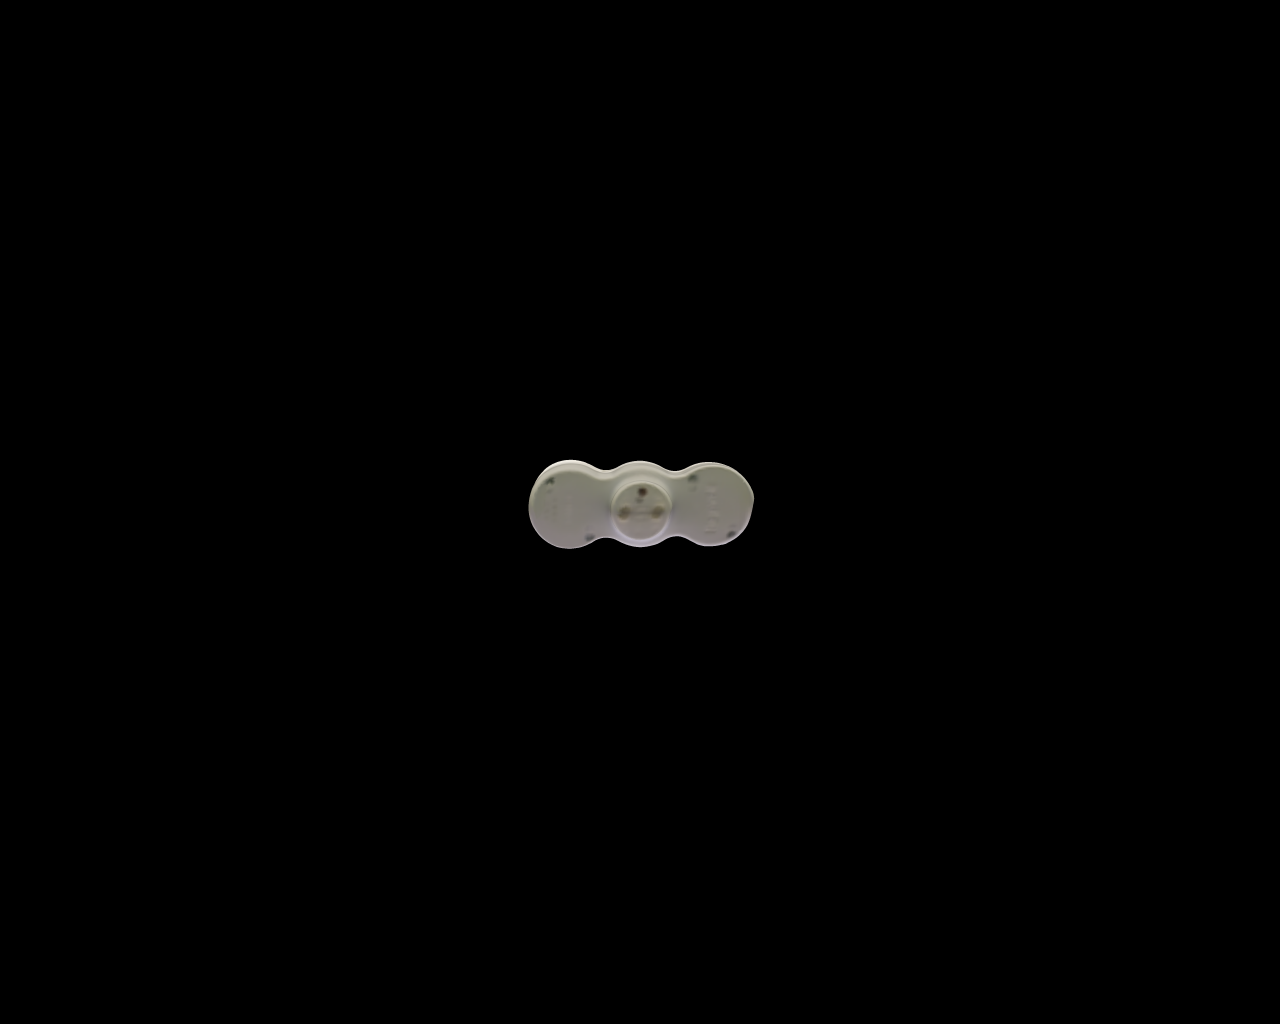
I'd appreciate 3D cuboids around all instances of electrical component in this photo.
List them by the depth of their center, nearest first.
[{"bbox_3d":[0.001,-0.003,0.650,0.138,0.052,0.074,0,8,0],"label":"electrical component"}]
